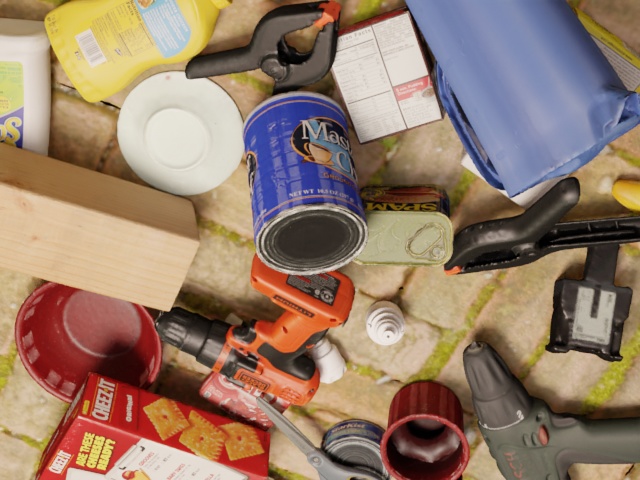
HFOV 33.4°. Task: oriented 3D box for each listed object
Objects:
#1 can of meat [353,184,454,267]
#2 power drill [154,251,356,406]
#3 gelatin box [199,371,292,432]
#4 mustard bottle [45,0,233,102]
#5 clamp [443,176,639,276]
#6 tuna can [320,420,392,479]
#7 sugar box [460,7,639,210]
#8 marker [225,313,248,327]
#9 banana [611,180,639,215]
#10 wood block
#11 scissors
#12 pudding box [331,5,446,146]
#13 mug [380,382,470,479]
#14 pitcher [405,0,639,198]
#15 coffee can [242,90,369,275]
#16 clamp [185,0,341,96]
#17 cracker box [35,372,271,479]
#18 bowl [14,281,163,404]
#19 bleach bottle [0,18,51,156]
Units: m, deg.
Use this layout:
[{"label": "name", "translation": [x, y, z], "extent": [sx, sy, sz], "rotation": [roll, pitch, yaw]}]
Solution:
[{"label": "can of meat", "translation": [0.079, -0.017, 1.047], "extent": [0.102, 0.084, 0.057], "rotation": [1, 113, 6]}, {"label": "power drill", "translation": [-0.061, 0.080, 1.064], "extent": [0.184, 0.057, 0.188], "rotation": [24, 139, -8]}, {"label": "gelatin box", "translation": [-0.077, 0.163, 1.174], "extent": [0.089, 0.030, 0.073], "rotation": [36, 112, -9]}, {"label": "mustard bottle", "translation": [-0.157, -0.210, 1.007], "extent": [0.192, 0.058, 0.096], "rotation": [-22, 103, 16]}, {"label": "clamp", "translation": [0.211, -0.003, 1.031], "extent": [0.164, 0.036, 0.210], "rotation": [14, 154, -37]}, {"label": "tuna can", "translation": [0.041, 0.246, 1.193], "extent": [0.086, 0.033, 0.086], "rotation": [3, 114, 6]}, {"label": "sugar box", "translation": [0.221, -0.119, 1.008], "extent": [0.093, 0.048, 0.176], "rotation": [35, 116, -7]}, {"label": "marker", "translation": [-0.052, 0.120, 1.158], "extent": [0.121, 0.020, 0.020], "rotation": [35, 113, -8]}, {"label": "banana", "translation": [0.365, 0.009, 1.049], "extent": [0.070, 0.037, 0.197], "rotation": [-32, 106, 18]}, {"label": "wood block", "translation": [-0.233, -0.011, 1.051], "extent": [0.205, 0.091, 0.090], "rotation": [17, 116, -22]}, {"label": "scissors", "translation": [-0.008, 0.256, 1.174], "extent": [0.201, 0.016, 0.096], "rotation": [33, 113, -7]}, {"label": "pudding box", "translation": [0.061, -0.156, 1.015], "extent": [0.090, 0.039, 0.113], "rotation": [-16, 108, 16]}, {"label": "mug", "translation": [0.119, 0.214, 1.143], "extent": [0.093, 0.081, 0.117], "rotation": [-32, 106, 18]}, {"label": "pitcher", "translation": [0.158, -0.163, 0.927], "extent": [0.149, 0.145, 0.243], "rotation": [-32, 84, 14]}, {"label": "coffee can", "translation": [-0.016, -0.053, 0.989], "extent": [0.102, 0.140, 0.103], "rotation": [-6, 143, -4]}, {"label": "clamp", "translation": [-0.049, -0.170, 1.001], "extent": [0.120, 0.039, 0.172], "rotation": [29, 130, -14]}, {"label": "cracker box", "translation": [-0.184, 0.244, 1.165], "extent": [0.213, 0.072, 0.164], "rotation": [23, 128, -17]}, {"label": "bowl", "translation": [-0.243, 0.101, 1.153], "extent": [0.162, 0.055, 0.162], "rotation": [3, 114, 6]}, {"label": "bleach bottle", "translation": [-0.314, -0.093, 1.076], "extent": [0.102, 0.068, 0.251], "rotation": [5, 116, 4]}]
